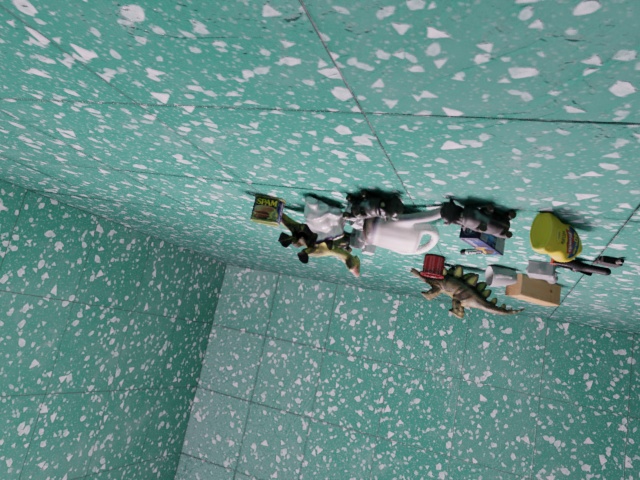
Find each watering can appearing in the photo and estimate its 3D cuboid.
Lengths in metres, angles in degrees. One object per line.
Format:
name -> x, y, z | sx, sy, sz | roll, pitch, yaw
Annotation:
watering can -> 0.239, -0.039, 1.483 | 0.224, 0.106, 0.341 | 11, 157, 2

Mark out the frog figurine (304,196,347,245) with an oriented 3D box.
frog figurine -> 0.005, -0.080, 1.581 | 0.137, 0.125, 0.157 | -1, 128, 52

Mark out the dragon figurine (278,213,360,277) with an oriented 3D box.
dragon figurine -> -0.020, -0.016, 1.776 | 0.414, 0.121, 0.243 | 42, -162, 20
